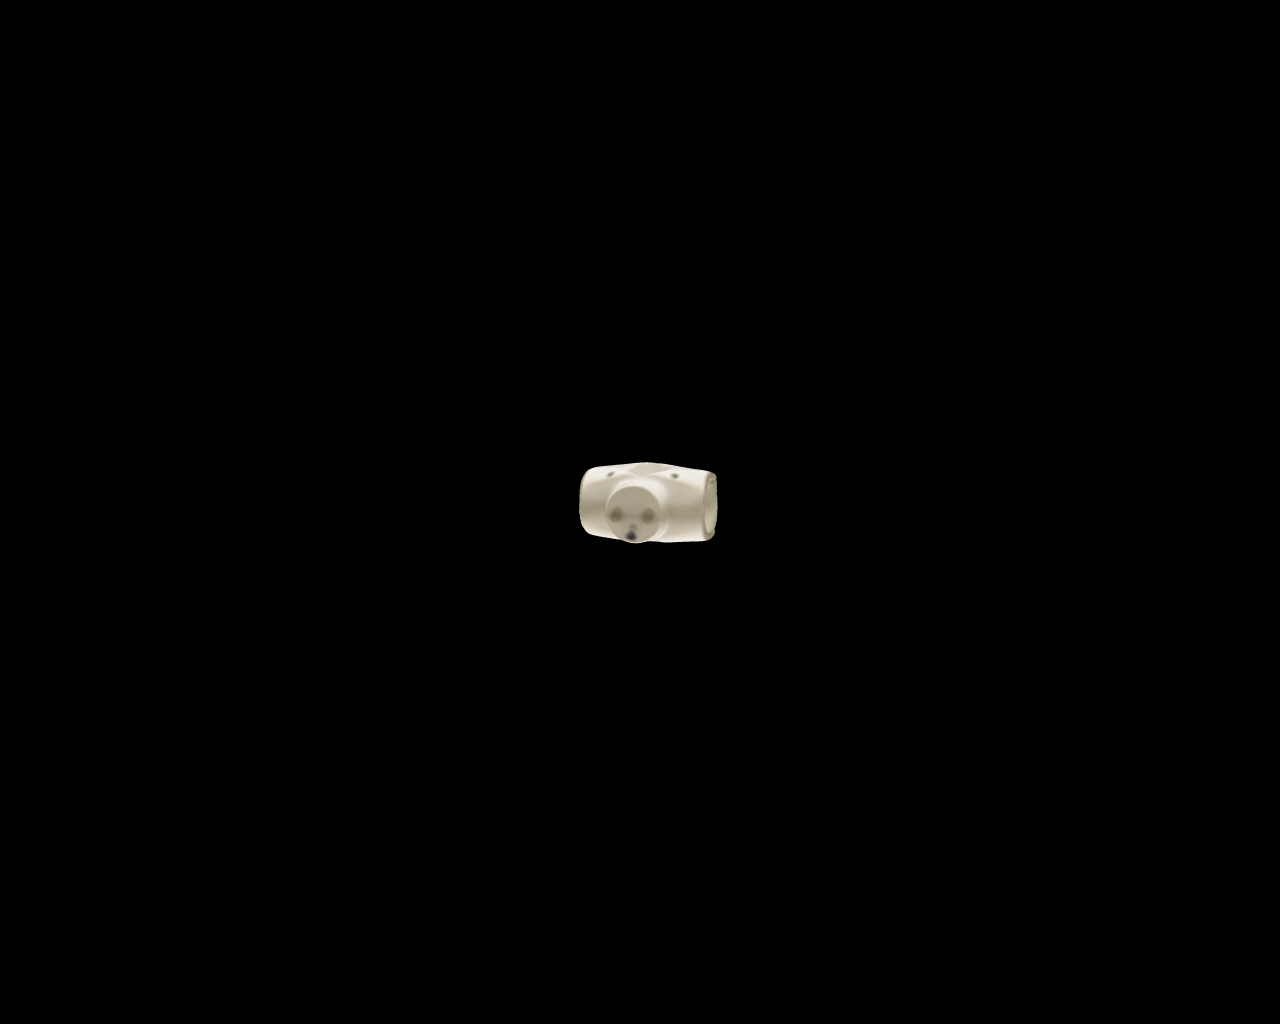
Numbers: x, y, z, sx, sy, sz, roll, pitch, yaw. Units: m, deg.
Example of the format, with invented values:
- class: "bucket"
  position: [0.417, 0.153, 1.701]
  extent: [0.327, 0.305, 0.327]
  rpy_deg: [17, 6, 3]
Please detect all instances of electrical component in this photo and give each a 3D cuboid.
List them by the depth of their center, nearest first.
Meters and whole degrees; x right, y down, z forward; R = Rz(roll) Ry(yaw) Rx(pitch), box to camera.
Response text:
- class: "electrical component"
  position: [0.001, -0.003, 0.650]
  extent: [0.077, 0.043, 0.079]
  rpy_deg: [3, 12, 16]
